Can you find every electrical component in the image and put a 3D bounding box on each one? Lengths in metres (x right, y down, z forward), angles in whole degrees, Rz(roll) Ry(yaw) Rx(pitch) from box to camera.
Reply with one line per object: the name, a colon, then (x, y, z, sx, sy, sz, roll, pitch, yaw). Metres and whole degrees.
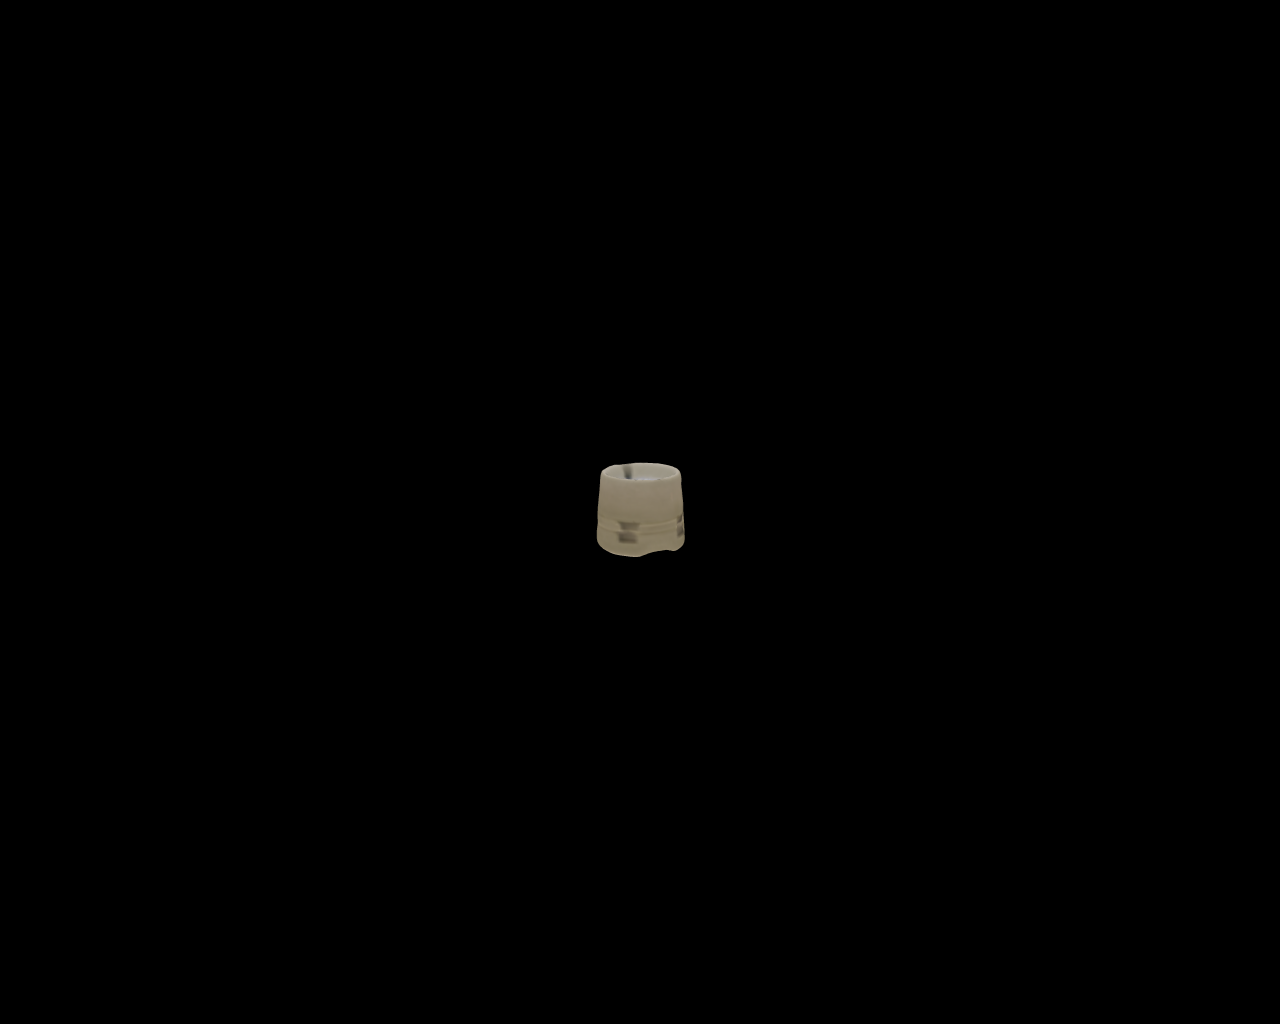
electrical component: (0.001, -0.003, 0.650, 0.055, 0.047, 0.055, 0, 16, 0)
